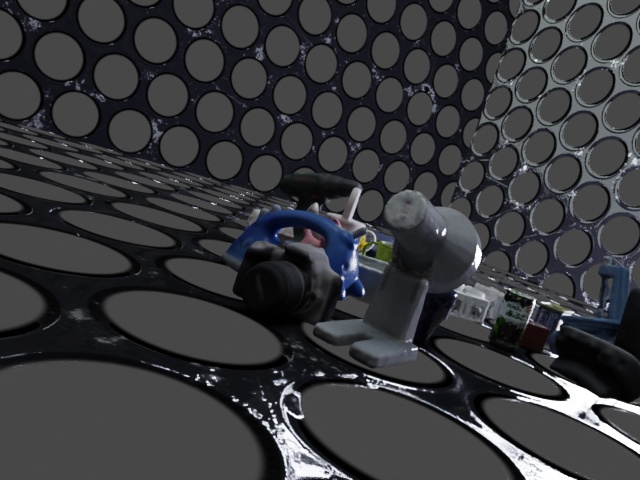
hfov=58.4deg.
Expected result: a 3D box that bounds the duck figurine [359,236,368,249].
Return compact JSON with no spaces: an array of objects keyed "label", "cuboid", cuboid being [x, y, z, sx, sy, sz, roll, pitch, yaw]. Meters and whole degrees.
[{"label":"duck figurine","cuboid":[0.086,0.020,1.493,0.105,0.086,0.077,14,8,-35]}]

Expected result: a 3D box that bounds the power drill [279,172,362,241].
[{"label":"power drill","cuboid":[-0.016,-0.077,1.479,0.228,0.208,0.076,21,7,28]}]

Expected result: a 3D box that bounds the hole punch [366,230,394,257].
[{"label":"hole punch","cuboid":[0.160,0.026,1.631,0.108,0.091,0.101,18,6,-1]}]

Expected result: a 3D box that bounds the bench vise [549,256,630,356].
[{"label":"bench vise","cuboid":[0.547,0.150,1.054,0.206,0.220,0.122,24,8,42]}]

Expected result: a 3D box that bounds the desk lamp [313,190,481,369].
[{"label":"desk lamp","cuboid":[0.114,0.046,0.749,0.117,0.213,0.204,22,7,32]}]

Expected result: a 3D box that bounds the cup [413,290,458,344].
[{"label":"cup","cuboid":[0.139,0.103,0.872,0.117,0.095,0.092,20,6,17]}]

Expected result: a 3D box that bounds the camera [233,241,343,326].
[{"label":"camera","cuboid":[-0.055,0.048,0.769,0.142,0.101,0.137,21,7,25]}]

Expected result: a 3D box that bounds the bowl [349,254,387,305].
[{"label":"bowl","cuboid":[0.094,0.078,1.062,0.167,0.075,0.167,18,6,-2]}]

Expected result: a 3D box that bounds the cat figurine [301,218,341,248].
[{"label":"cat figurine","cuboid":[0.012,0.005,1.267,0.127,0.118,0.067,21,7,25]}]

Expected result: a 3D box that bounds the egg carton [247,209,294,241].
[{"label":"egg carton","cuboid":[-0.122,-0.026,1.376,0.107,0.069,0.150,16,6,-15]}]

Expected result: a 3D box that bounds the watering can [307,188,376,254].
[{"label":"watering can","cuboid":[0.050,-0.035,1.372,0.173,0.194,0.100,16,6,-15]}]

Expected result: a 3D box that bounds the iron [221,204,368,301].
[{"label":"iron","cuboid":[-0.044,0.011,0.939,0.257,0.141,0.119,21,7,25]}]

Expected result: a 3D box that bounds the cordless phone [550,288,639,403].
[{"label":"cordless phone","cuboid":[0.476,0.158,0.946,0.094,0.185,0.147,14,8,-36]}]
